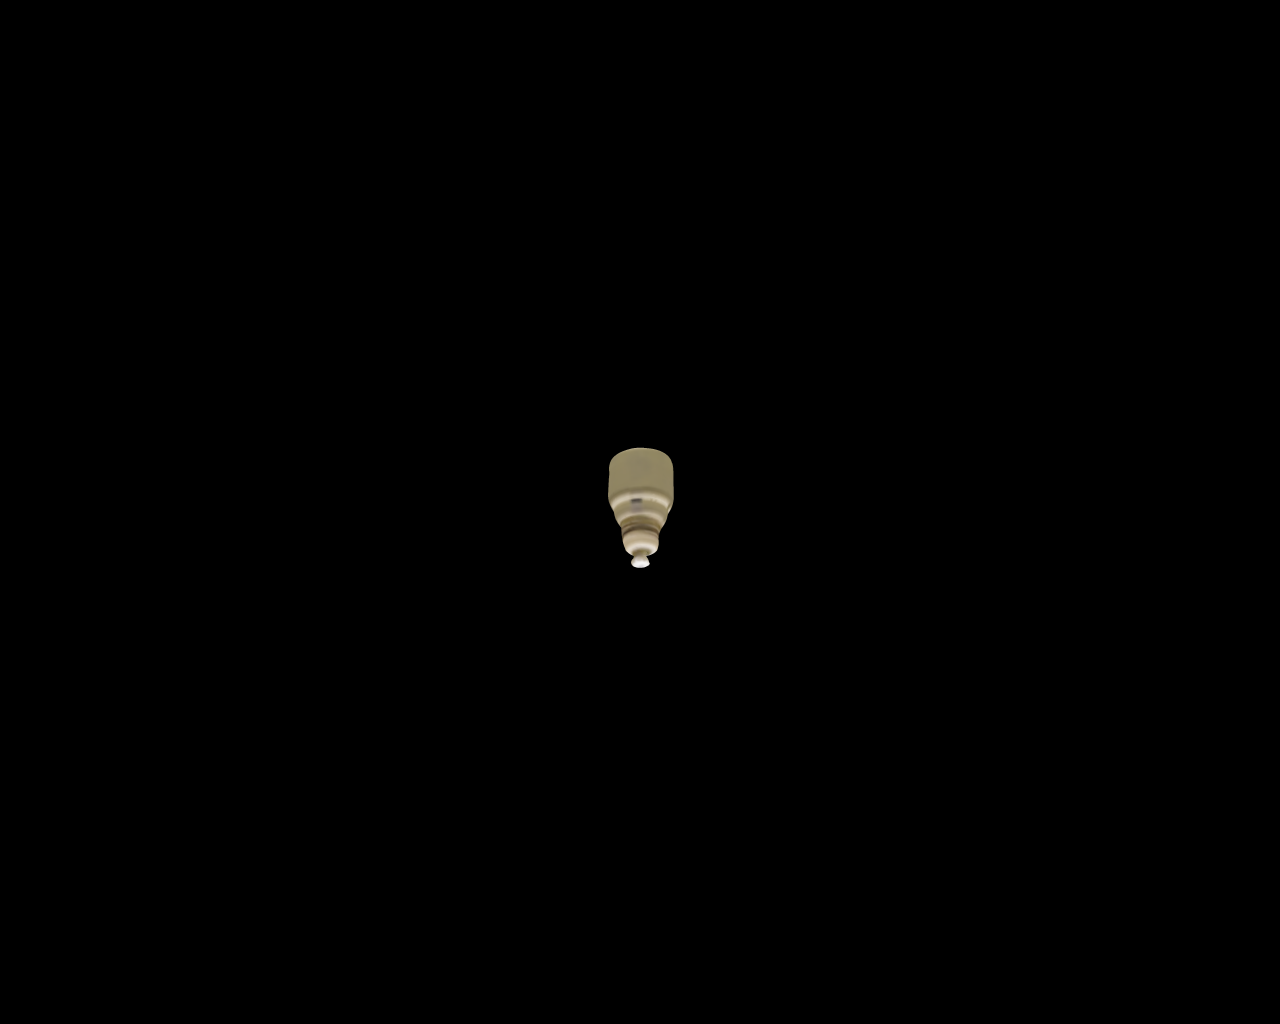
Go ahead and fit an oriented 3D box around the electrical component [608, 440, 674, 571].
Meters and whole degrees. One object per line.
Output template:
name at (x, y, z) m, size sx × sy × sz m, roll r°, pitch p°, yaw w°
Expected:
electrical component at (0.001, -0.003, 0.650) m, size 0.040 × 0.078 × 0.040 m, roll 0°, pitch -26°, yaw 0°
